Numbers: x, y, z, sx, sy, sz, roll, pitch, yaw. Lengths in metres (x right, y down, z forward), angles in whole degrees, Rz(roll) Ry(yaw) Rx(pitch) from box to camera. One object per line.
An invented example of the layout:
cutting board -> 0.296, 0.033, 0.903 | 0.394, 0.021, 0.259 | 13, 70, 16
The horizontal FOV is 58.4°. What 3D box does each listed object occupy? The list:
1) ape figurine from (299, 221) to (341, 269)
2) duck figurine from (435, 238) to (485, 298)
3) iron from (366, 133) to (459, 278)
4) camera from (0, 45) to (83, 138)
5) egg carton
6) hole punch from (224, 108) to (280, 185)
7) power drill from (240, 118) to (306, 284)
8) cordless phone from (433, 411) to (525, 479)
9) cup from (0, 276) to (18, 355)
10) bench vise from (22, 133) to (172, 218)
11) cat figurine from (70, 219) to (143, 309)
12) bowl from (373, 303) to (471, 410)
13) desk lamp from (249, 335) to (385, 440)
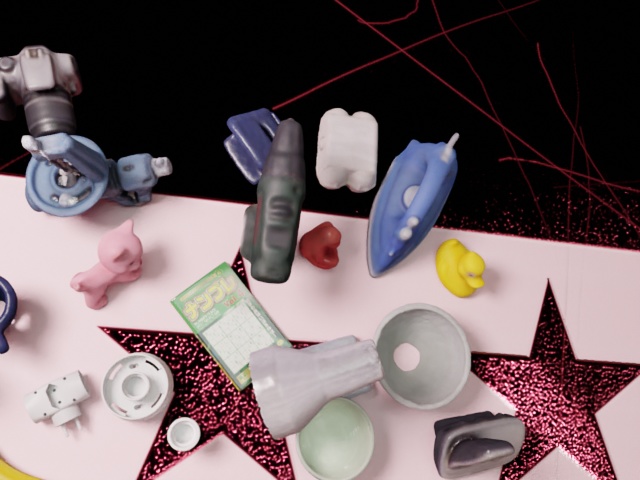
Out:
ape figurine -> 0.009, 0.003, 0.933 | 0.076, 0.092, 0.078 | 17, 72, -8
duck figurine -> 0.249, 0.043, 0.984 | 0.078, 0.086, 0.104 | -17, 80, -17
iron -> 0.161, -0.061, 0.961 | 0.119, 0.141, 0.258 | 28, 71, -5
camera -> -0.438, -0.217, 0.879 | 0.143, 0.100, 0.137 | -13, 79, -16
egg carton -> 0.048, -0.156, 0.997 | 0.107, 0.069, 0.150 | 6, 74, -12
hole punch -> -0.096, -0.166, 0.953 | 0.101, 0.091, 0.108 | -34, 85, -19
power drill -> -0.071, -0.040, 0.863 | 0.076, 0.208, 0.230 | 7, 74, -11
cordless phone -> 0.262, 0.313, 0.862 | 0.148, 0.185, 0.094 | -10, 78, -16
cup -> -0.452, 0.107, 0.791 | 0.092, 0.095, 0.118 | -30, 84, -19
bench vise -> -0.326, -0.113, 0.815 | 0.208, 0.219, 0.121 | -28, 83, -19
cat figurine -> -0.306, 0.034, 0.834 | 0.067, 0.117, 0.128 | 45, 70, 1
bowl -> 0.154, 0.189, 0.928 | 0.168, 0.074, 0.167 | 4, 75, -13
desk lamp -> -0.005, 0.194, 0.814 | 0.203, 0.213, 0.118 | -15, 79, -17
